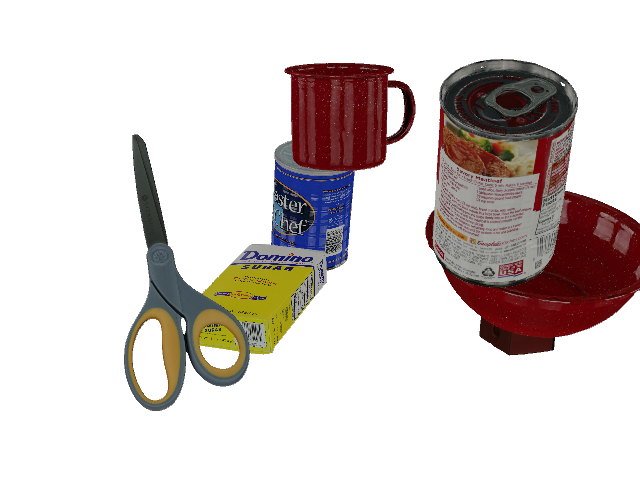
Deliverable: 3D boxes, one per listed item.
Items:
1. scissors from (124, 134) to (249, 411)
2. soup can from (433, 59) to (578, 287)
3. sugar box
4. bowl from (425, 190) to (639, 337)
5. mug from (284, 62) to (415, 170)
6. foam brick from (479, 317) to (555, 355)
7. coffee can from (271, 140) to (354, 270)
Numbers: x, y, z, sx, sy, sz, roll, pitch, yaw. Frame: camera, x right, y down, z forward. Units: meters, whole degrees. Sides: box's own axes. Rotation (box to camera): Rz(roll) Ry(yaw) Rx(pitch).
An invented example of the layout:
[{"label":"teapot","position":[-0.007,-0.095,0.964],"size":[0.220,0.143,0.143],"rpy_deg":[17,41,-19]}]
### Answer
[{"label":"scissors","position":[-0.095,0.021,0.759],"size":[0.096,0.202,0.016],"rpy_deg":[4,-17,-4]},{"label":"soup can","position":[0.094,-0.034,0.559],"size":[0.068,0.102,0.068],"rpy_deg":[-1,42,1]},{"label":"sugar box","position":[-0.064,0.057,1.128],"size":[0.093,0.048,0.176],"rpy_deg":[6,27,17]},{"label":"bowl","position":[0.153,0.020,0.753],"size":[0.162,0.055,0.162],"rpy_deg":[2,30,-1]},{"label":"mug","position":[0.027,-0.107,0.917],"size":[0.117,0.081,0.093],"rpy_deg":[-7,17,-22]},{"label":"foam brick","position":[0.184,0.060,0.985],"size":[0.051,0.078,0.053],"rpy_deg":[-7,19,-24]},{"label":"coffee can","position":[-0.010,-0.046,1.355],"size":[0.103,0.140,0.103],"rpy_deg":[3,28,-2]}]
